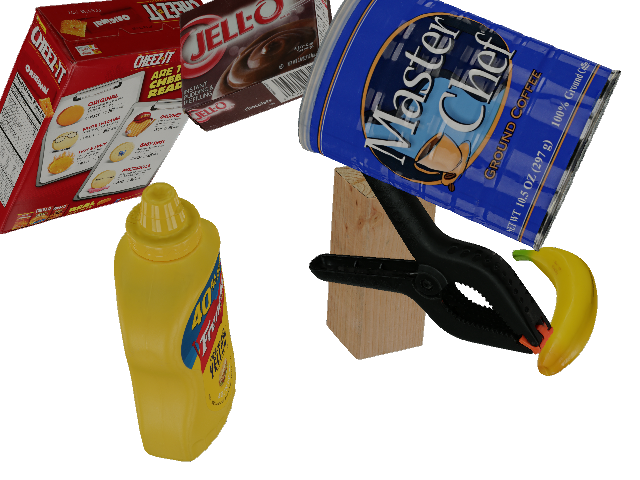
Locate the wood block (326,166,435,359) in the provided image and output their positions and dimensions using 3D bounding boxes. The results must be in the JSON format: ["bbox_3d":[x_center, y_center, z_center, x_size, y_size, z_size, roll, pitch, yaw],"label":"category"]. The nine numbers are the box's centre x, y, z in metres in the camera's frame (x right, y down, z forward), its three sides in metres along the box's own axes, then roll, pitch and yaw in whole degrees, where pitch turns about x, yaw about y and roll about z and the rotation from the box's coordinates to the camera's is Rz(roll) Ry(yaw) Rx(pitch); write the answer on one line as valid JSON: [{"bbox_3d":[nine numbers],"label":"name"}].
[{"bbox_3d":[0.068,0.021,1.232,0.090,0.206,0.090,-10,29,-23],"label":"wood block"}]

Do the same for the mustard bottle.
[{"bbox_3d":[-0.086,0.041,0.636,0.058,0.192,0.096,10,46,10],"label":"mustard bottle"}]

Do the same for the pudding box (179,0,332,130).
[{"bbox_3d":[-0.046,-0.138,0.766,0.114,0.090,0.039,-16,-30,18],"label":"pudding box"}]

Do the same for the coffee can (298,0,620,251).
[{"bbox_3d":[0.073,-0.069,0.569,0.140,0.103,0.102,25,5,12],"label":"coffee can"}]

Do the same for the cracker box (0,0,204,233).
[{"bbox_3d":[-0.194,-0.111,0.923,0.163,0.072,0.214,-20,-24,-44],"label":"cracker box"}]

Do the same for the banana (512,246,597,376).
[{"bbox_3d":[0.228,0.058,1.007,0.070,0.037,0.197,-27,25,17],"label":"banana"}]

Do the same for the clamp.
[{"bbox_3d":[0.089,0.016,0.838,0.210,0.165,0.036,29,51,17],"label":"clamp"}]
